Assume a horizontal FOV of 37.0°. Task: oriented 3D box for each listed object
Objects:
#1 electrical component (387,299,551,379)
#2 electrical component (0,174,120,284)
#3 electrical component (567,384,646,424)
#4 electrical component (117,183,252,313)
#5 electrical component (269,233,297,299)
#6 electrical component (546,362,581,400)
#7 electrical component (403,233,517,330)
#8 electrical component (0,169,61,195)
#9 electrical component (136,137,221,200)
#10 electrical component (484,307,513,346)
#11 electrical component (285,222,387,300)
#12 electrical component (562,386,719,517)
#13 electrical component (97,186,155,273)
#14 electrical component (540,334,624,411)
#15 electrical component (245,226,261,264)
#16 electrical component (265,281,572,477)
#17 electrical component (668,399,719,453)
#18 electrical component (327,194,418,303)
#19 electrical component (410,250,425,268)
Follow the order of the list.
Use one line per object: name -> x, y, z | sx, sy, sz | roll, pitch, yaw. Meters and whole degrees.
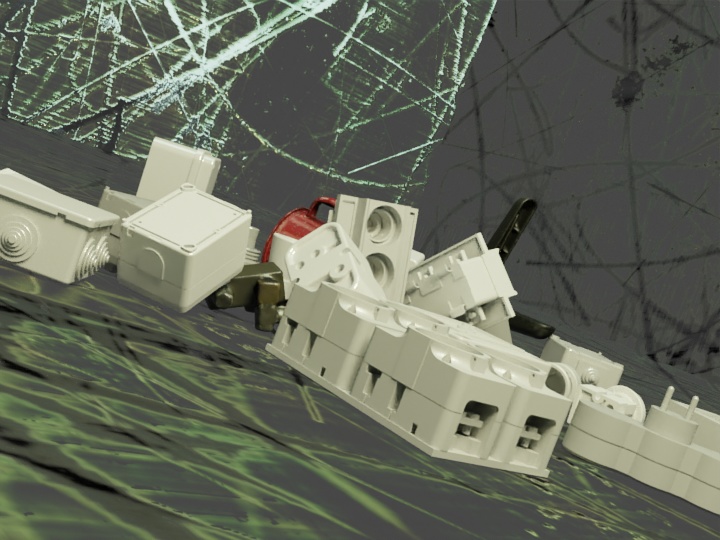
electrical component -> 0.075, 0.072, 0.856 | 0.109, 0.056, 0.109 | 18, 4, -37
electrical component -> -0.222, -0.028, 0.737 | 0.100, 0.048, 0.099 | 21, 4, -3
electrical component -> 0.226, 0.128, 0.973 | 0.055, 0.048, 0.066 | 7, 13, -45
electrical component -> -0.125, -0.017, 0.789 | 0.062, 0.061, 0.096 | 24, 33, 18
electrical component -> -0.070, 0.004, 0.985 | 0.044, 0.065, 0.044 | 21, 3, -1
electrical component -> 0.181, 0.109, 1.008 | 0.045, 0.045, 0.055 | 22, 4, 24
electrical component -> 0.070, 0.027, 0.966 | 0.063, 0.078, 0.121 | -14, -11, -47
electrical component -> -0.275, -0.054, 0.863 | 0.081, 0.043, 0.043 | 23, 4, 37
electrical component -> -0.173, -0.061, 0.991 | 0.057, 0.113, 0.078 | 18, 4, -4
electrical component -> 0.119, 0.067, 1.067 | 0.063, 0.078, 0.121 | -10, 0, 6
electrical component -> -0.017, 0.016, 0.844 | 0.059, 0.054, 0.095 | 52, 10, -37
electrical component -> 0.230, 0.125, 0.807 | 0.138, 0.073, 0.052 | 22, 4, 15
electrical component -> -0.164, -0.022, 0.864 | 0.062, 0.061, 0.096 | 24, 6, 28
electrical component -> 0.218, 0.109, 1.081 | 0.062, 0.061, 0.096 | 21, 4, -5
electrical component -> -0.112, -0.012, 1.001 | 0.048, 0.062, 0.048 | 21, 4, -1
electrical component -> 0.036, 0.065, 0.713 | 0.105, 0.060, 0.186 | 18, 5, -39
electrical component -> 0.300, 0.156, 0.877 | 0.078, 0.057, 0.113 | 19, 4, -28
electrical component -> 0.000, 0.000, 0.936 | 0.079, 0.121, 0.063 | 9, 1, -30
electrical component -> 0.009, 0.012, 1.068 | 0.100, 0.099, 0.048 | 22, 16, 12
